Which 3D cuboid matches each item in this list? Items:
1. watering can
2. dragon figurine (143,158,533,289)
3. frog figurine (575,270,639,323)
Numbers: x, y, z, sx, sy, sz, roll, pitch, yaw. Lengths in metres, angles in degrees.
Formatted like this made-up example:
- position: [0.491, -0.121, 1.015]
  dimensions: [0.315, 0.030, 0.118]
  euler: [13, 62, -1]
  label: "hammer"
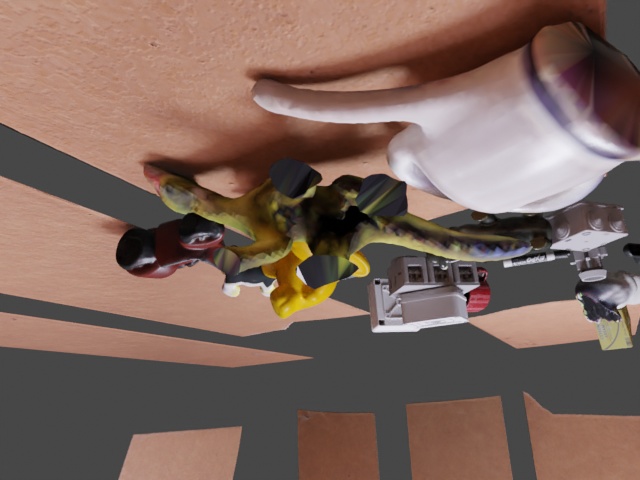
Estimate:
- position: [0.133, -0.100, 0.445]
  dimensions: [0.346, 0.106, 0.221]
  euler: [18, 154, -26]
  label: "watering can"
- position: [0.002, -0.030, 0.597]
  dimensions: [0.410, 0.121, 0.245]
  euler: [9, -171, -12]
  label: "dragon figurine"
- position: [0.664, 0.107, 1.160]
  dimensions: [0.161, 0.124, 0.134]
  euler: [-36, 156, -16]
  label: "frog figurine"
